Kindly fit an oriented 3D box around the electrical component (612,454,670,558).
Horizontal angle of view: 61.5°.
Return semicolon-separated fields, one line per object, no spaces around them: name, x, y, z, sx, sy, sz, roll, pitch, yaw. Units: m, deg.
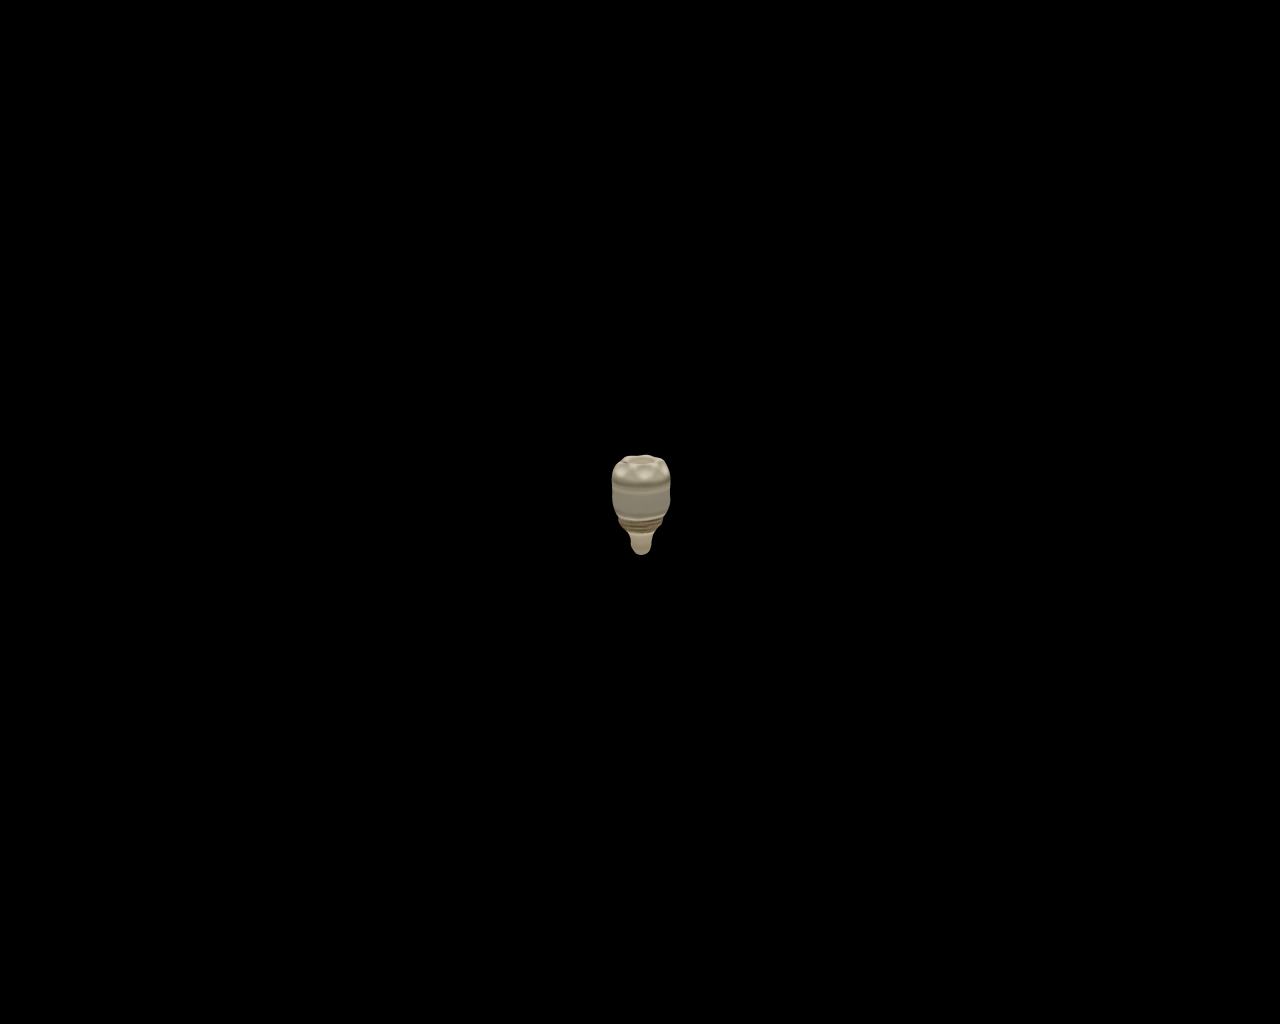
electrical component;0.001;-0.003;0.650;0.035;0.061;0.035;0;18;0
